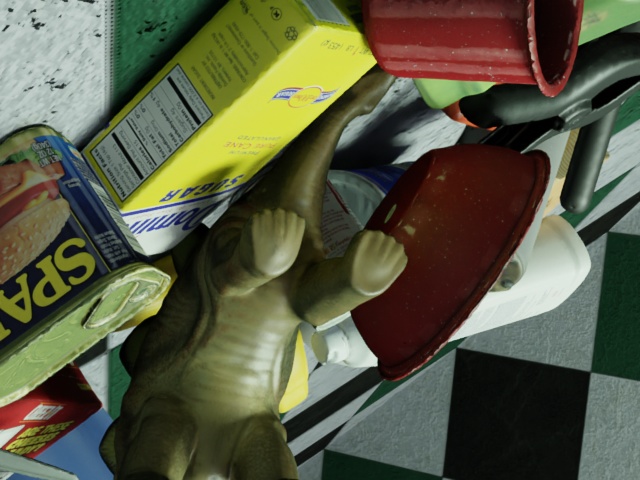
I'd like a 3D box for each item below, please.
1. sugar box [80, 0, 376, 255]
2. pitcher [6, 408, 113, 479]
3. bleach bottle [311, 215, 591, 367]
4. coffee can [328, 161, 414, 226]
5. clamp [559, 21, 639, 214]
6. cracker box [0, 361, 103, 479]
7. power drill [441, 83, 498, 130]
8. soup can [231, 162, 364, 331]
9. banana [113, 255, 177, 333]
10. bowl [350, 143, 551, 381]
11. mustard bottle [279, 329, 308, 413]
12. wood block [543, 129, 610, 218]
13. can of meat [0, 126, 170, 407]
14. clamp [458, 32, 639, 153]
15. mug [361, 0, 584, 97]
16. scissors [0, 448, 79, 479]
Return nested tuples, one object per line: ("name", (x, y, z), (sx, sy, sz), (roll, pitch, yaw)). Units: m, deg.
("sugar box", (-0.053, -0.056, 0.524), (0.176, 0.048, 0.093), (-43, 165, 24))
("pitcher", (-0.159, 0.221, 0.789), (0.149, 0.243, 0.145), (-34, 167, -38))
("bleach bottle", (0.108, 0.053, 0.921), (0.250, 0.068, 0.103), (-16, 153, -27))
("coffee can", (0.045, -0.006, 0.813), (0.103, 0.103, 0.140), (-43, 165, 28))
("clamp", (0.236, -0.145, 0.850), (0.164, 0.036, 0.210), (-67, 169, -46))
("cracker box", (-0.254, 0.131, 0.620), (0.213, 0.072, 0.164), (-37, 168, 1))
("power drill", (0.148, -0.150, 0.670), (0.188, 0.057, 0.184), (-40, 162, 22))
("soup can", (-0.005, 0.001, 0.714), (0.068, 0.102, 0.068), (-34, 167, -9))
("banana", (-0.085, 0.029, 0.754), (0.070, 0.037, 0.197), (-44, 164, 32))
("bowl", (0.061, 0.000, 0.617), (0.162, 0.055, 0.162), (-54, -172, 10))
("mustard bottle", (-0.048, 0.095, 0.943), (0.058, 0.096, 0.192), (-31, 166, -11))
("wood block", (0.157, -0.041, 0.998), (0.090, 0.090, 0.206), (-22, 161, -42))
("can of meat", (-0.133, 0.012, 0.476), (0.102, 0.084, 0.057), (-36, 167, 2))
("clamp", (0.149, -0.090, 0.675), (0.171, 0.039, 0.120), (-33, 167, -4))
("mug", (0.065, -0.115, 0.477), (0.082, 0.093, 0.117), (7, 178, 26))
("scissors", (-0.193, 0.076, 0.500), (0.201, 0.016, 0.096), (12, 122, -31))
